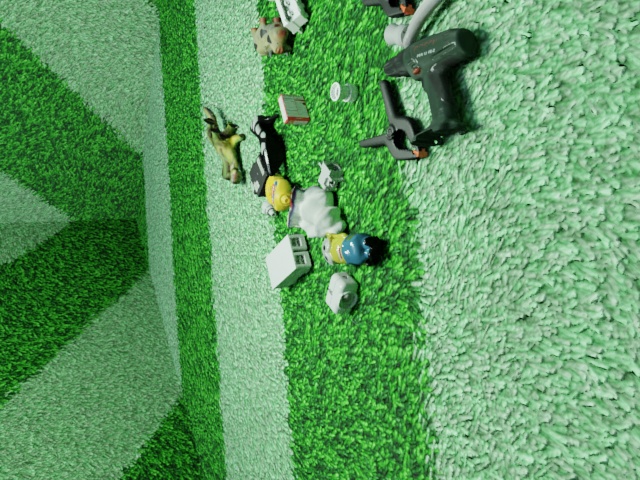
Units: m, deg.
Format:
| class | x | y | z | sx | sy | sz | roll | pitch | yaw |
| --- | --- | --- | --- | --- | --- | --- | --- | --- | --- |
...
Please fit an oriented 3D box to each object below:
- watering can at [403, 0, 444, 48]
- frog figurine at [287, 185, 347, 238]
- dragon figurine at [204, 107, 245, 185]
| class | x | y | z | sx | sy | sz | roll | pitch | yaw |
| --- | --- | --- | --- | --- | --- | --- | --- | --- | --- |
| watering can | 0.231 | -0.502 | 0.909 | 0.104 | 0.340 | 0.228 | -12 | 31 | -25 |
| frog figurine | 0.004 | -0.068 | 1.360 | 0.160 | 0.138 | 0.122 | 18 | -4 | 19 |
| dragon figurine | -0.384 | -0.347 | 2.014 | 0.123 | 0.237 | 0.418 | -9 | 36 | -24 |
